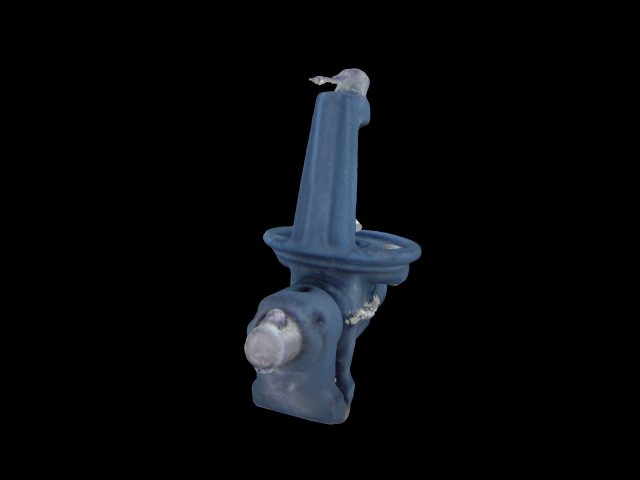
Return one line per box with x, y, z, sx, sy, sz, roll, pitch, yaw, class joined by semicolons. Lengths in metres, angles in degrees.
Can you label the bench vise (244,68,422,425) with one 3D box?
0.016;0.002;0.400;0.121;0.220;0.207;1;24;2;bench vise
